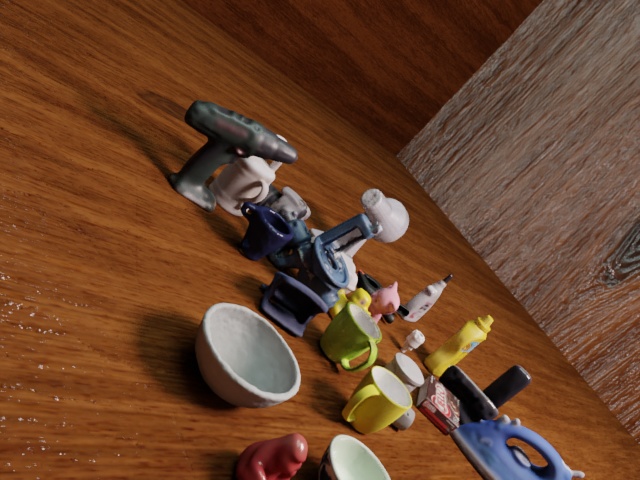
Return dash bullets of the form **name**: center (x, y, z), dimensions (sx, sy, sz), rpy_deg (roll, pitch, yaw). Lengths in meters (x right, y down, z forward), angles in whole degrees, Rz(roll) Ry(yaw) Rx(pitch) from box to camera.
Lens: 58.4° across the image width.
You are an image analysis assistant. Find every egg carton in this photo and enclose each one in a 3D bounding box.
- **egg carton**: center (0.021, 0.059, 1.326), dimensions (0.151, 0.069, 0.107), rpy_deg (37, 19, -20)

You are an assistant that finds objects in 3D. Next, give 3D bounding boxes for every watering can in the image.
- **watering can**: center (-0.150, -0.159, 1.245), dimensions (0.172, 0.194, 0.101), rpy_deg (50, 19, 18)

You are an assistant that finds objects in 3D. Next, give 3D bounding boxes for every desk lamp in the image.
- **desk lamp**: center (0.114, -0.037, 1.504), dimensions (0.204, 0.213, 0.117), rpy_deg (16, 32, -55)

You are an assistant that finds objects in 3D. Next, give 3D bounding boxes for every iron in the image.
- **iron**: center (0.406, 0.443, 1.178), dimensions (0.258, 0.141, 0.119), rpy_deg (44, 18, 1)

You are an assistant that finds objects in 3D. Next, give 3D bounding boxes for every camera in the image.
- **camera**: center (-0.098, -0.088, 1.349), dimensions (0.137, 0.100, 0.143), rpy_deg (45, 18, 5)

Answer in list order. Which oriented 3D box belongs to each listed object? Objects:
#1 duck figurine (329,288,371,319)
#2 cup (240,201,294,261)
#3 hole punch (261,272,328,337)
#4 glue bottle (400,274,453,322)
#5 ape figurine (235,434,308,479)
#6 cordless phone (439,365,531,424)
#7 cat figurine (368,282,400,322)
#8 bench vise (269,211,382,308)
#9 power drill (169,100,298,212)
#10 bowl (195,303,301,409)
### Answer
- **duck figurine**: center (0.069, 0.139, 1.226), dimensions (0.078, 0.086, 0.104), rpy_deg (22, 27, -48)
- **cup**: center (-0.125, -0.013, 1.136), dimensions (0.118, 0.095, 0.091), rpy_deg (38, 19, -17)
- **hole punch**: center (-0.046, 0.103, 1.052), dimensions (0.109, 0.091, 0.101), rpy_deg (39, 19, -15)
- **glue bottle**: center (0.288, 0.150, 1.525), dimensions (0.078, 0.173, 0.037), rpy_deg (17, 32, -54)
- **ape figurine**: center (-0.051, 0.265, 0.679), dimensions (0.078, 0.092, 0.076), rpy_deg (28, 24, -40)
- **cordless phone**: center (0.368, 0.323, 1.293), dimensions (0.147, 0.185, 0.094), rpy_deg (47, 18, 11)
- **cat figurine**: center (0.147, 0.142, 1.332), dimensions (0.067, 0.117, 0.128), rpy_deg (43, 18, -1)
- **bench vise**: center (0.008, 0.007, 1.173), dimensions (0.207, 0.219, 0.121), rpy_deg (43, 18, -2)
- **power drill**: center (-0.190, -0.163, 1.148), dimensions (0.230, 0.208, 0.075), rpy_deg (34, 20, -27)
- **bowl**: center (-0.111, 0.171, 0.789), dimensions (0.168, 0.074, 0.167), rpy_deg (39, 19, -15)
